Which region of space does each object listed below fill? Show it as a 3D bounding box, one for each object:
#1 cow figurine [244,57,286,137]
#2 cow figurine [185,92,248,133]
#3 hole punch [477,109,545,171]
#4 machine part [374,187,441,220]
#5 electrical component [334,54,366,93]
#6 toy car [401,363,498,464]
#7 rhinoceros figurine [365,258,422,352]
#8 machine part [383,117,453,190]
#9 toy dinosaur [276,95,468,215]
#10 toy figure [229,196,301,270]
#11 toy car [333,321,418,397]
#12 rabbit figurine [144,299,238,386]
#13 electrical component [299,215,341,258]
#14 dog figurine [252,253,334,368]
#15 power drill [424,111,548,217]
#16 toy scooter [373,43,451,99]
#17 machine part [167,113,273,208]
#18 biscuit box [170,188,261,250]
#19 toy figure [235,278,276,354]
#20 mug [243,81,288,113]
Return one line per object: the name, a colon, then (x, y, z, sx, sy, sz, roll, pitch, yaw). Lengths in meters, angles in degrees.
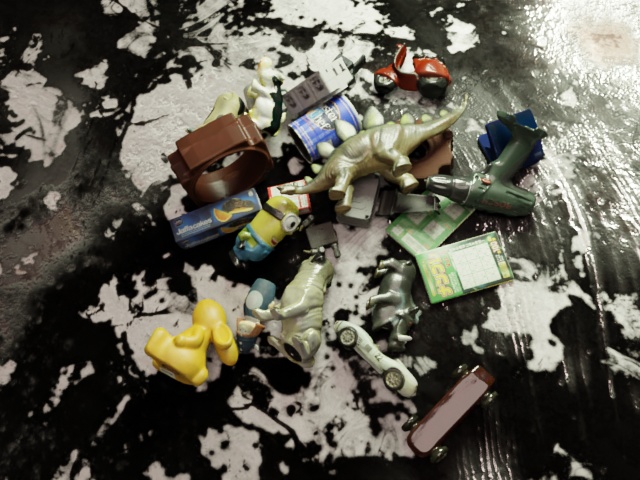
cow figurine: (-0.116, -0.323, 1.215, 0.098, 0.068, 0.167, 15, 92, -12)
cow figurine: (-0.237, -0.259, 1.247, 0.086, 0.127, 0.195, 18, 69, 16)
hole punch: (0.421, -0.212, 1.175, 0.142, 0.092, 0.116, -20, 71, -5)
machine part: (0.191, -0.078, 1.158, 0.139, 0.039, 0.084, 5, 54, 26)
electrical component: (0.057, -0.408, 1.299, 0.048, 0.074, 0.119, 36, 81, 17)
toy car: (0.244, 0.320, 1.003, 0.202, 0.053, 0.089, -45, 60, -7)
rhinoceros figurine: (0.150, 0.130, 1.083, 0.112, 0.073, 0.190, 11, 68, -2)
machine part: (0.214, -0.194, 1.200, 0.179, 0.056, 0.179, -4, 65, 10)
toy dinosaur: (0.128, -0.190, 1.131, 0.472, 0.105, 0.199, -19, 59, -8)
toy figure: (-0.121, -0.017, 1.151, 0.180, 0.082, 0.089, -40, 93, 7)
toy car: (0.105, 0.227, 1.044, 0.202, 0.073, 0.056, 41, 82, 19)
rabbit figurine: (-0.243, 0.195, 1.079, 0.163, 0.121, 0.173, 15, 52, 19)
electrical component: (-0.002, -0.005, 1.163, 0.078, 0.045, 0.102, -13, 68, 3)
dog figurine: (-0.016, 0.140, 1.092, 0.121, 0.172, 0.190, 2, 33, 49)
power drill: (0.358, -0.158, 1.111, 0.232, 0.086, 0.207, 22, 98, -4)
toy scooter: (0.223, -0.410, 1.283, 0.184, 0.075, 0.135, 7, 69, 14)
machine part: (-0.209, -0.166, 1.166, 0.201, 0.201, 0.087, -28, 71, -5)
biscuit box: (-0.227, -0.045, 1.197, 0.203, 0.059, 0.063, -21, 68, -2)
toy figure: (-0.138, 0.157, 1.111, 0.064, 0.057, 0.154, -1, 64, 48)
mug: (-0.122, -0.317, 1.288, 0.110, 0.081, 0.107, -9, 80, -7)
